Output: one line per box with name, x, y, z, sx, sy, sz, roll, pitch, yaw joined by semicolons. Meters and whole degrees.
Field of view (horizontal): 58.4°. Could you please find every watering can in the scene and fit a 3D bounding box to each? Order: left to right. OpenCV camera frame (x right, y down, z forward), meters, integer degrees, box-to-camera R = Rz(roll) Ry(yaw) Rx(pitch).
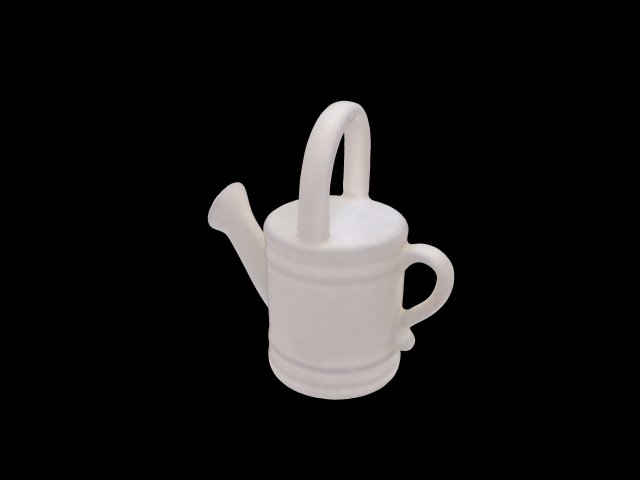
watering can;0.003;0.002;0.398;0.172;0.194;0.101;1;24;2
